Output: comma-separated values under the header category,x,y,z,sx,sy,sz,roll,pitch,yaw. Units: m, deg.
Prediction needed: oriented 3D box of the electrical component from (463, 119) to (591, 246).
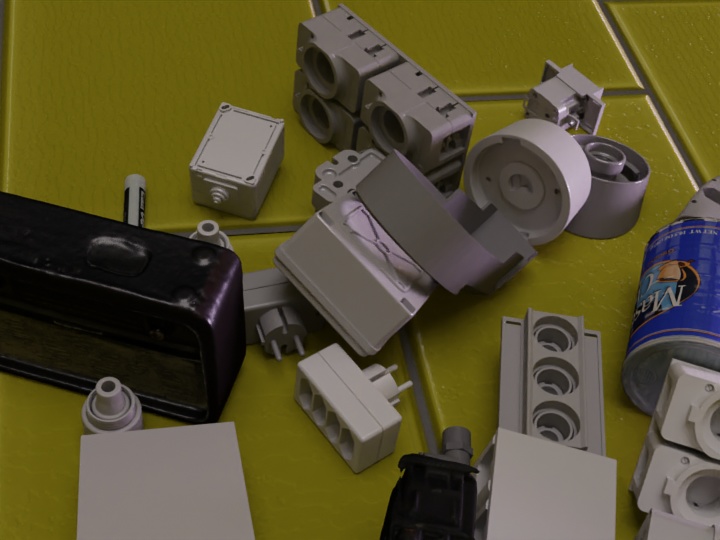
category,x,y,z,sx,sy,sz,roll,pitch,yaw
electrical component,0.154,-0.083,0.960,0.108,0.108,0.060,34,46,21

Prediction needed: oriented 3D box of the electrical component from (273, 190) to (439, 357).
category,x,y,z,sx,sy,sz,roll,pitch,yaw
electrical component,0.000,0.000,0.846,0.108,0.056,0.109,47,21,1

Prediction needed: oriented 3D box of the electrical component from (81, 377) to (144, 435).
category,x,y,z,sx,sy,sz,roll,pitch,yaw
electrical component,-0.179,0.102,0.776,0.043,0.062,0.043,4,48,-4

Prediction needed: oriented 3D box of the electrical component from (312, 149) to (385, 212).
category,x,y,z,sx,sy,sz,roll,pitch,yaw
electrical component,-0.010,-0.064,0.950,0.058,0.057,0.078,37,54,23

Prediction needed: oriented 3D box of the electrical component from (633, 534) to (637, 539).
category,x,y,z,sx,sy,sz,roll,pitch,yaw
electrical component,0.231,0.205,0.757,0.078,0.040,0.040,17,49,7

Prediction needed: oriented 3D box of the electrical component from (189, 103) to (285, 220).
category,x,y,z,sx,sy,sz,roll,pitch,yaw
electrical component,-0.111,-0.090,0.961,0.062,0.061,0.096,17,57,6

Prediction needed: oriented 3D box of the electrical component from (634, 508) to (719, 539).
category,x,y,z,sx,sy,sz,roll,pitch,yaw
electrical component,0.198,0.217,0.693,0.057,0.113,0.078,16,49,10

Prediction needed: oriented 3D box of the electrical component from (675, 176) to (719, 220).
category,x,y,z,sx,sy,sz,roll,pitch,yaw
electrical component,0.340,-0.041,0.988,0.079,0.043,0.077,35,53,21

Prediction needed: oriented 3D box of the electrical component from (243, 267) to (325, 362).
category,x,y,z,sx,sy,sz,roll,pitch,yaw
electrical component,-0.065,0.041,0.856,0.083,0.047,0.075,-11,51,-17

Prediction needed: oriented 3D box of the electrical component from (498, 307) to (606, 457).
category,x,y,z,sx,sy,sz,roll,pitch,yaw
electrical component,0.143,0.098,0.825,0.079,0.063,0.121,9,48,0

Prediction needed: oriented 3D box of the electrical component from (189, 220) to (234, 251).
category,x,y,z,sx,sy,sz,roll,pitch,yaw
electrical component,-0.125,-0.014,0.886,0.043,0.062,0.043,4,48,-4

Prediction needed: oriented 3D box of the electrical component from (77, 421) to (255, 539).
category,x,y,z,sx,sy,sz,roll,pitch,yaw
electrical component,-0.123,0.178,0.682,0.105,0.060,0.186,-4,27,-11

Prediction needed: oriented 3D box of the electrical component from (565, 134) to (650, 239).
category,x,y,z,sx,sy,sz,roll,pitch,yaw
electrical component,0.221,-0.082,1.011,0.099,0.064,0.099,8,35,-6

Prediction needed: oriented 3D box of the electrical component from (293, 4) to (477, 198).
category,x,y,z,sx,sy,sz,roll,pitch,yaw
electrical component,0.013,-0.146,0.994,0.060,0.105,0.186,-29,58,-29

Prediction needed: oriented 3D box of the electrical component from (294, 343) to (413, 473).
category,x,y,z,sx,sy,sz,roll,pitch,yaw
electrical component,0.005,0.096,0.817,0.076,0.047,0.083,-26,57,-27

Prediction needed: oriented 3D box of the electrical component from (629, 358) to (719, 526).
category,x,y,z,sx,sy,sz,roll,pitch,yaw
electrical component,0.302,0.145,0.767,0.186,0.105,0.060,17,8,7

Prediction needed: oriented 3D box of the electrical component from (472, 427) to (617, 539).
category,x,y,z,sx,sy,sz,roll,pitch,yaw
electrical component,0.118,0.195,0.726,0.089,0.061,0.150,16,51,-4

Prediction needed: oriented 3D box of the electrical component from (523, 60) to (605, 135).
category,x,y,z,sx,sy,sz,roll,pitch,yaw
electrical component,0.203,-0.169,1.084,0.064,0.042,0.081,-28,57,-26
